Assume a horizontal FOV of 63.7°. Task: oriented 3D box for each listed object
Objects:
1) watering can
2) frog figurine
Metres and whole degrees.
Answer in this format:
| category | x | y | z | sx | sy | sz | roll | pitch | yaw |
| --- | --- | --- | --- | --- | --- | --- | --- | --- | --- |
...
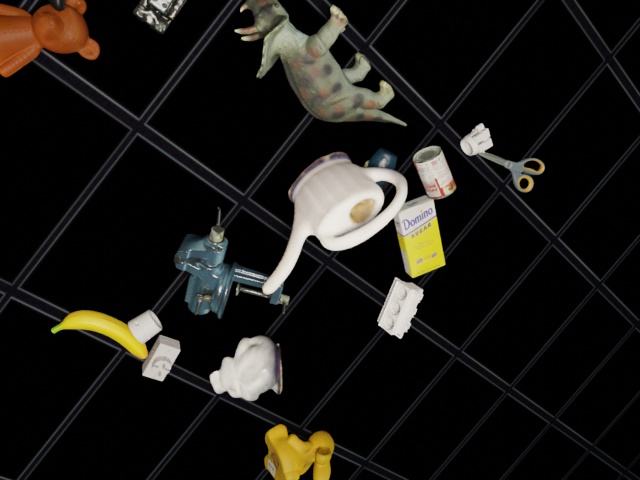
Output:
| category | x | y | z | sx | sy | sz | roll | pitch | yaw |
| --- | --- | --- | --- | --- | --- | --- | --- | --- | --- |
| watering can | 0.003 | -0.051 | 1.019 | 0.348 | 0.229 | 0.102 | -33 | 135 | -5 |
| frog figurine | -0.165 | 0.285 | 1.143 | 0.159 | 0.121 | 0.139 | -3 | 78 | -9 |
